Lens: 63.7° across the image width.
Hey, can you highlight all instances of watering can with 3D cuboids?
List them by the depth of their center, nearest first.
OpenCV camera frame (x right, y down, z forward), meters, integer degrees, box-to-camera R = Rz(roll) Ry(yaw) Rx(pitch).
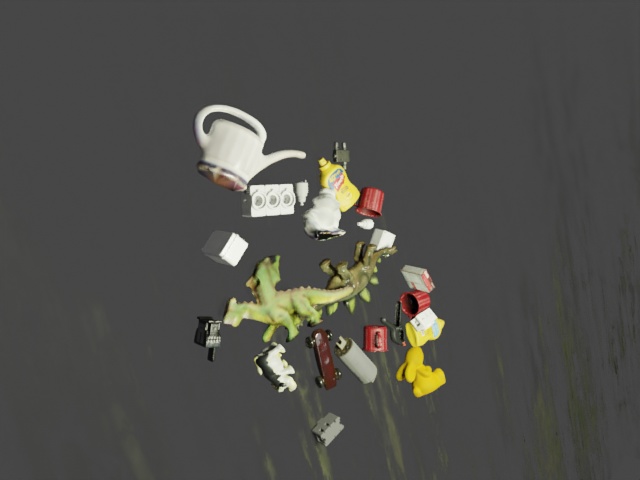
[{"bbox_3d":[-0.208,-0.239,1.457,0.104,0.345,0.227,-5,64,60],"label":"watering can"}]

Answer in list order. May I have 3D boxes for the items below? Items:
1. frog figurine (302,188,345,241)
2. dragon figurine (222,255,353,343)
[{"bbox_3d":[0.005,-0.083,1.652,0.121,0.138,0.161,-41,58,59],"label":"frog figurine"},{"bbox_3d":[-0.106,0.159,1.548,0.121,0.415,0.241,-10,109,62],"label":"dragon figurine"}]
